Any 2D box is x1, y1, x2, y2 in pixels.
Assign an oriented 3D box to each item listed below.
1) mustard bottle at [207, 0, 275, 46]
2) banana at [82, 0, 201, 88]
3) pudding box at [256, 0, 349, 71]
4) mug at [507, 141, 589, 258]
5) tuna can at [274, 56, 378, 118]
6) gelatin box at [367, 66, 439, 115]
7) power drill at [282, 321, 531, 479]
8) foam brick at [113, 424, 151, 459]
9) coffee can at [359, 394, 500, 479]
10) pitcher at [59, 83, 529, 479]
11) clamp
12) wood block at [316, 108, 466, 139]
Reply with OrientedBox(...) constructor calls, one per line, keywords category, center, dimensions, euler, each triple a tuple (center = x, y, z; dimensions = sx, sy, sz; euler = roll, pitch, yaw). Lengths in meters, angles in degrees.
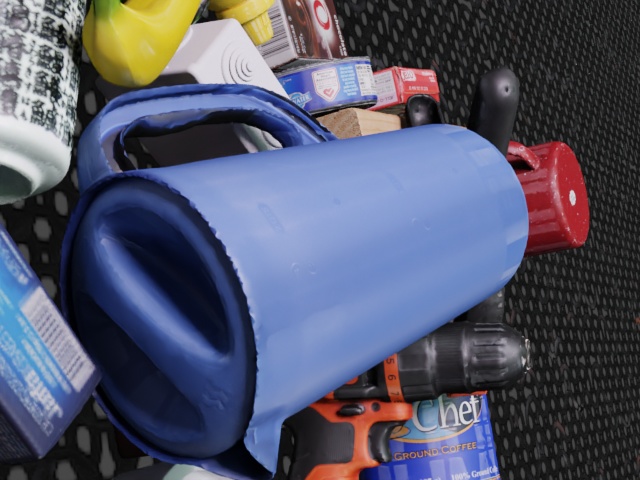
OrientedBox(category="mustard bottle", center=(-0.080, -0.214, 0.692), dimensions=(0.191, 0.058, 0.096), euler=(62, 35, -24))
OrientedBox(category="banana", center=(-0.082, -0.120, 0.538), dimensions=(0.037, 0.070, 0.197), euler=(24, 25, -6))
OrientedBox(category="pudding box", center=(-0.025, -0.182, 0.795), dimensions=(0.089, 0.039, 0.113), euler=(-16, 92, -61))
OrientedBox(category="mug", center=(0.147, -0.035, 0.800), dimensions=(0.117, 0.082, 0.093), euler=(52, 39, -39))
OrientedBox(category="tuna can", center=(-0.003, -0.103, 0.752), dimensions=(0.086, 0.086, 0.034), euler=(-16, 94, -61))
OrientedBox(category="gelatin box", center=(0.038, -0.109, 0.822), dimensions=(0.073, 0.089, 0.030), euler=(-12, 89, -61))
OrientedBox(category="power drill", center=(0.037, 0.140, 0.640), dimensions=(0.057, 0.185, 0.187), euler=(14, 73, -73))
OrientedBox(category="foam brick", center=(-0.073, 0.083, 0.587), dimensions=(0.078, 0.051, 0.053), euler=(-11, 89, -61))
OrientedBox(category="coffee can", center=(0.069, 0.116, 0.767), dimensions=(0.102, 0.103, 0.140), euler=(7, 73, -59))
OrientedBox(category="pitcher", center=(-0.004, 0.001, 0.544), dimensions=(0.242, 0.145, 0.149), euler=(-19, 122, -46))
OrientedBox(category="clamp", center=(0.092, -0.005, 0.675), dimensions=(0.165, 0.036, 0.210), euler=(157, -70, -79))
OrientedBox(category="wood block", center=(0.045, -0.039, 0.803), dimensions=(0.205, 0.091, 0.090), euler=(-4, 81, -60))
